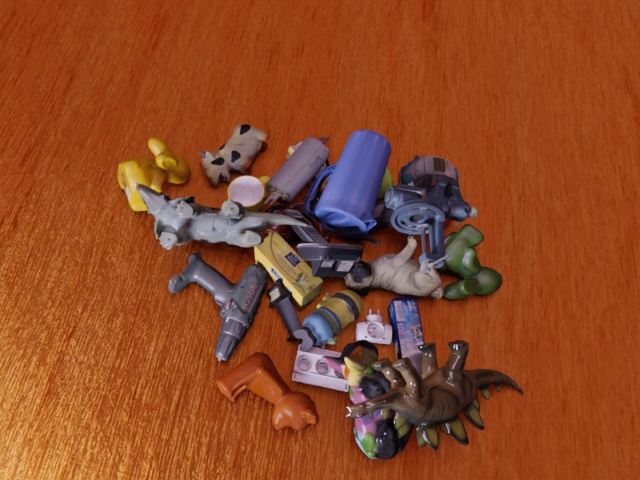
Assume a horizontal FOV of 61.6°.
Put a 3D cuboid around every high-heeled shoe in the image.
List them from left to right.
[{"bbox_3d":[0.158,-0.086,1.331,0.249,0.086,0.145,-47,47,-9],"label":"high-heeled shoe"}]

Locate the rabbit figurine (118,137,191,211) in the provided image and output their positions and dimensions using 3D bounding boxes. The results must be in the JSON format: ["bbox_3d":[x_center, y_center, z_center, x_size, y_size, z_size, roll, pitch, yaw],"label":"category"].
[{"bbox_3d":[-0.405,-0.174,1.335,0.173,0.162,0.122,-14,52,-30],"label":"rabbit figurine"}]

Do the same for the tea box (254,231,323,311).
[{"bbox_3d":[-0.075,0.073,1.251,0.068,0.098,0.170,-37,70,-21],"label":"tea box"}]

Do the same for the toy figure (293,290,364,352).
[{"bbox_3d":[0.025,0.178,1.193,0.089,0.082,0.180,0,22,41],"label":"toy figure"}]

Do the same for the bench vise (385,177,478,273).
[{"bbox_3d":[0.252,-0.031,1.200,0.223,0.129,0.241,17,56,-20],"label":"bench vise"}]

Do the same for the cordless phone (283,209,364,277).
[{"bbox_3d":[-0.002,-0.004,1.246,0.146,0.088,0.184,4,38,-45],"label":"cordless phone"}]

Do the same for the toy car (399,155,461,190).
[{"bbox_3d":[0.292,-0.167,1.398,0.162,0.102,0.109,5,64,0],"label":"toy car"}]

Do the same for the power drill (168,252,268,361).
[{"bbox_3d":[-0.238,0.132,1.220,0.207,0.086,0.232,26,63,13],"label":"power drill"}]

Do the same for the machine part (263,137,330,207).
[{"bbox_3d":[-0.053,-0.169,1.309,0.079,0.079,0.243,35,68,12],"label":"machine part"}]

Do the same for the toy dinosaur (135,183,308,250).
[{"bbox_3d":[-0.233,-0.041,1.244,0.405,0.192,0.131,7,99,-2],"label":"toy dinosaur"}]

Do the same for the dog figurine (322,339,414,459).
[{"bbox_3d":[0.090,0.313,1.085,0.219,0.108,0.191,43,59,-23],"label":"dog figurine"}]

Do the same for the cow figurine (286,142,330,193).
[{"bbox_3d":[-0.006,-0.191,1.408,0.098,0.068,0.167,-32,71,-24],"label":"cow figurine"}]

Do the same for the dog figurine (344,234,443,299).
[{"bbox_3d":[0.172,0.101,1.264,0.190,0.121,0.172,-32,60,-6],"label":"dog figurine"}]

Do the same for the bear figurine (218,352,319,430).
[{"bbox_3d":[-0.100,0.333,1.112,0.132,0.120,0.196,-38,77,-16],"label":"bear figurine"}]

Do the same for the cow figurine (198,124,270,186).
[{"bbox_3d":[-0.229,-0.222,1.395,0.127,0.085,0.195,29,67,3],"label":"cow figurine"}]

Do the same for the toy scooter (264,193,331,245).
[{"bbox_3d":[-0.046,-0.036,1.323,0.184,0.075,0.135,-23,69,-19],"label":"toy scooter"}]

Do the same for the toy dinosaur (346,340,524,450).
[{"bbox_3d":[0.251,0.305,1.084,0.471,0.105,0.198,-7,86,-31],"label":"toy dinosaur"}]

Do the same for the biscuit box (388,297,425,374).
[{"bbox_3d":[0.200,0.232,1.212,0.059,0.062,0.203,-3,63,-5],"label":"biscuit box"}]

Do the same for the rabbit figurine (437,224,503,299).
[{"bbox_3d":[0.360,0.070,1.279,0.170,0.121,0.159,42,61,-1],"label":"rabbit figurine"}]

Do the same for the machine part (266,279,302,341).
[{"bbox_3d":[-0.079,0.163,1.225,0.039,0.084,0.139,-17,73,-38],"label":"machine part"}]
